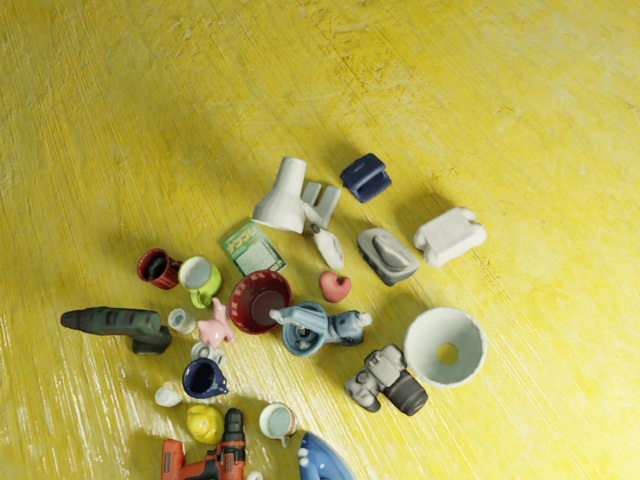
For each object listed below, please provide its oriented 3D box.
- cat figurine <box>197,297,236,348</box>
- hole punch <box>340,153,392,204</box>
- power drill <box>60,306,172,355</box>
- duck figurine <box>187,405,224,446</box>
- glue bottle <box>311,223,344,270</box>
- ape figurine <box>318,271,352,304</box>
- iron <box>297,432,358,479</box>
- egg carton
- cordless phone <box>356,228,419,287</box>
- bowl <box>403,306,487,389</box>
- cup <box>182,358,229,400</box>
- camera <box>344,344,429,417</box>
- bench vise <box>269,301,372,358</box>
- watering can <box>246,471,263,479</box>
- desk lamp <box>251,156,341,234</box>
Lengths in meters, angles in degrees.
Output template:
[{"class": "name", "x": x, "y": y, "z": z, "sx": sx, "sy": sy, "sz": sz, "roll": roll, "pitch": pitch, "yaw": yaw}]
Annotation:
[{"class": "cat figurine", "x": -0.245, "y": 0.198, "z": 1.345, "sx": 0.067, "sy": 0.118, "sz": 0.128, "roll": -4, "pitch": 65, "yaw": 18}, {"class": "hole punch", "x": 0.105, "y": -0.160, "z": 1.403, "sx": 0.108, "sy": 0.091, "sz": 0.101, "roll": -37, "pitch": 59, "yaw": 1}, {"class": "power drill", "x": -0.463, "y": 0.213, "z": 1.364, "sx": 0.229, "sy": 0.209, "sz": 0.075, "roll": -5, "pitch": 64, "yaw": 18}, {"class": "duck figurine", "x": -0.265, "y": 0.407, "z": 1.273, "sx": 0.104, "sy": 0.086, "sz": 0.077, "roll": 36, "pitch": 82, "yaw": 30}, {"class": "glue bottle", "x": 0.012, "y": 0.005, "z": 1.311, "sx": 0.037, "sy": 0.173, "sz": 0.078, "roll": -19, "pitch": 61, "yaw": 11}, {"class": "ape figurine", "x": 0.027, "y": 0.100, "z": 1.309, "sx": 0.077, "sy": 0.092, "sz": 0.076, "roll": 24, "pitch": 76, "yaw": 28}, {"class": "iron", "x": 0.004, "y": 0.484, "z": 1.107, "sx": 0.118, "sy": 0.142, "sz": 0.257, "roll": -32, "pitch": 59, "yaw": 4}, {"class": "egg carton", "x": 0.288, "y": -0.007, "z": 1.278, "sx": 0.150, "sy": 0.070, "sz": 0.107, "roll": -31, "pitch": 60, "yaw": 4}, {"class": "cordless phone", "x": 0.135, "y": 0.012, "z": 1.256, "sx": 0.094, "sy": 0.185, "sz": 0.147, "roll": -43, "pitch": 59, "yaw": -3}, {"class": "bowl", "x": 0.259, "y": 0.225, "z": 1.176, "sx": 0.167, "sy": 0.075, "sz": 0.167, "roll": -8, "pitch": 64, "yaw": 16}, {"class": "cup", "x": -0.241, "y": 0.326, "z": 1.297, "sx": 0.117, "sy": 0.095, "sz": 0.092, "roll": 19, "pitch": 74, "yaw": 26}, {"class": "camera", "x": 0.141, "y": 0.301, "z": 1.168, "sx": 0.143, "sy": 0.101, "sz": 0.136, "roll": -44, "pitch": 59, "yaw": -4}, {"class": "bench vise", "x": -0.007, "y": 0.167, "z": 1.215, "sx": 0.207, "sy": 0.220, "sz": 0.121, "roll": -28, "pitch": 60, "yaw": 6}, {"class": "watering can", "x": -0.153, "y": 0.541, "z": 1.106, "sx": 0.100, "sy": 0.194, "sz": 0.173, "roll": -13, "pitch": 62, "yaw": 14}, {"class": "desk lamp", "x": -0.058, "y": -0.090, "z": 1.358, "sx": 0.117, "sy": 0.214, "sz": 0.203, "roll": 14, "pitch": 71, "yaw": 25}]
